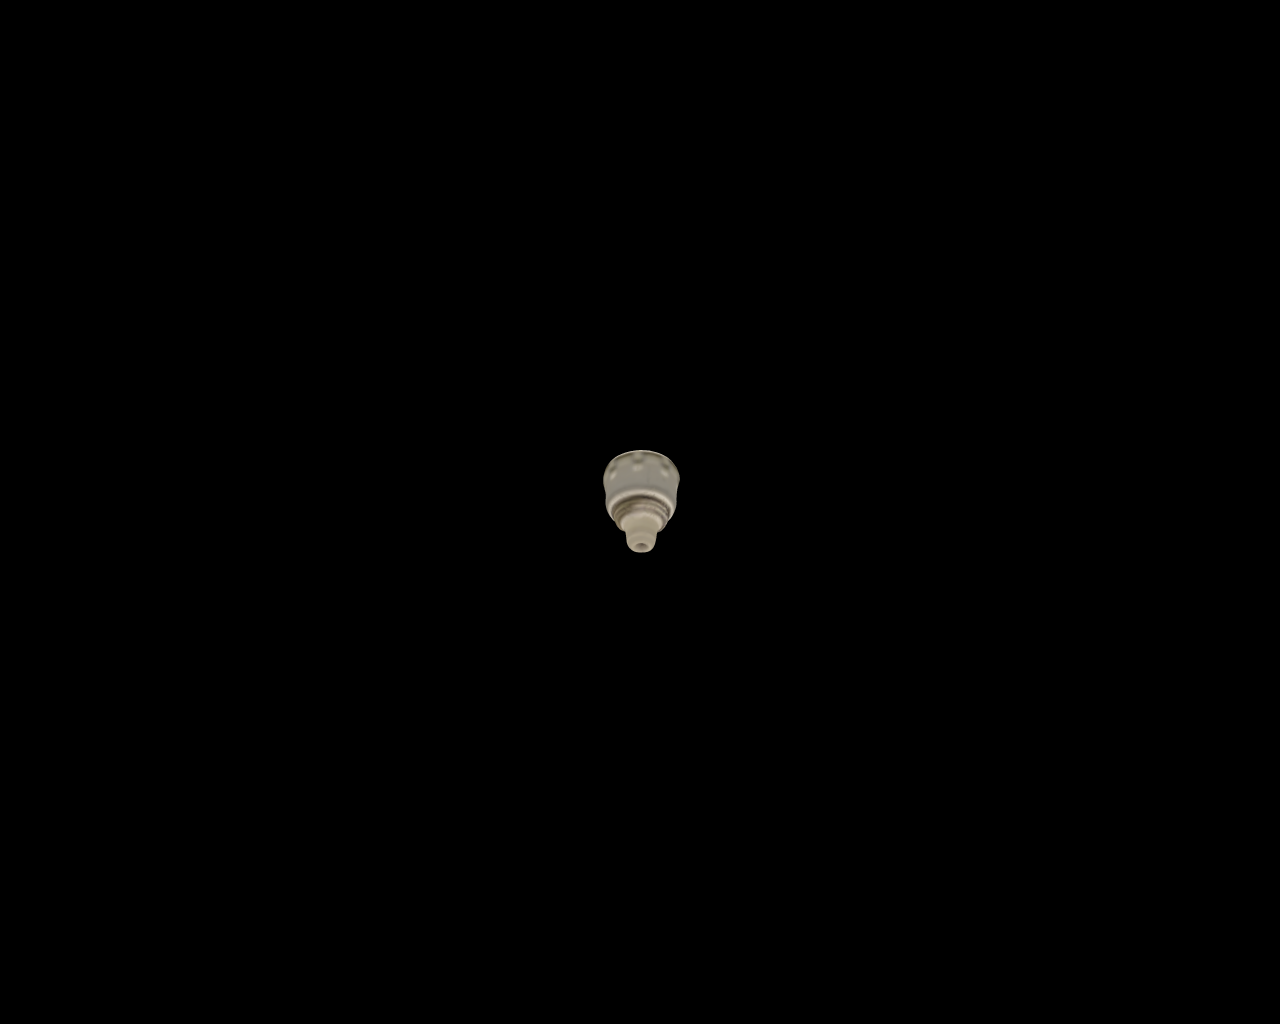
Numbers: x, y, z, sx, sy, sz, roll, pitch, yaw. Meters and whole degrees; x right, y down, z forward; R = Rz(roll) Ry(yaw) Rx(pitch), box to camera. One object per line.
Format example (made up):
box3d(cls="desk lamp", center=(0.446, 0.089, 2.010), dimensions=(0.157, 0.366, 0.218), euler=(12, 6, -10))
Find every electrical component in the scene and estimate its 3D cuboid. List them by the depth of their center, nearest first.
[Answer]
box3d(cls="electrical component", center=(0.001, -0.003, 0.650), dimensions=(0.048, 0.062, 0.048), euler=(0, -37, 0))
